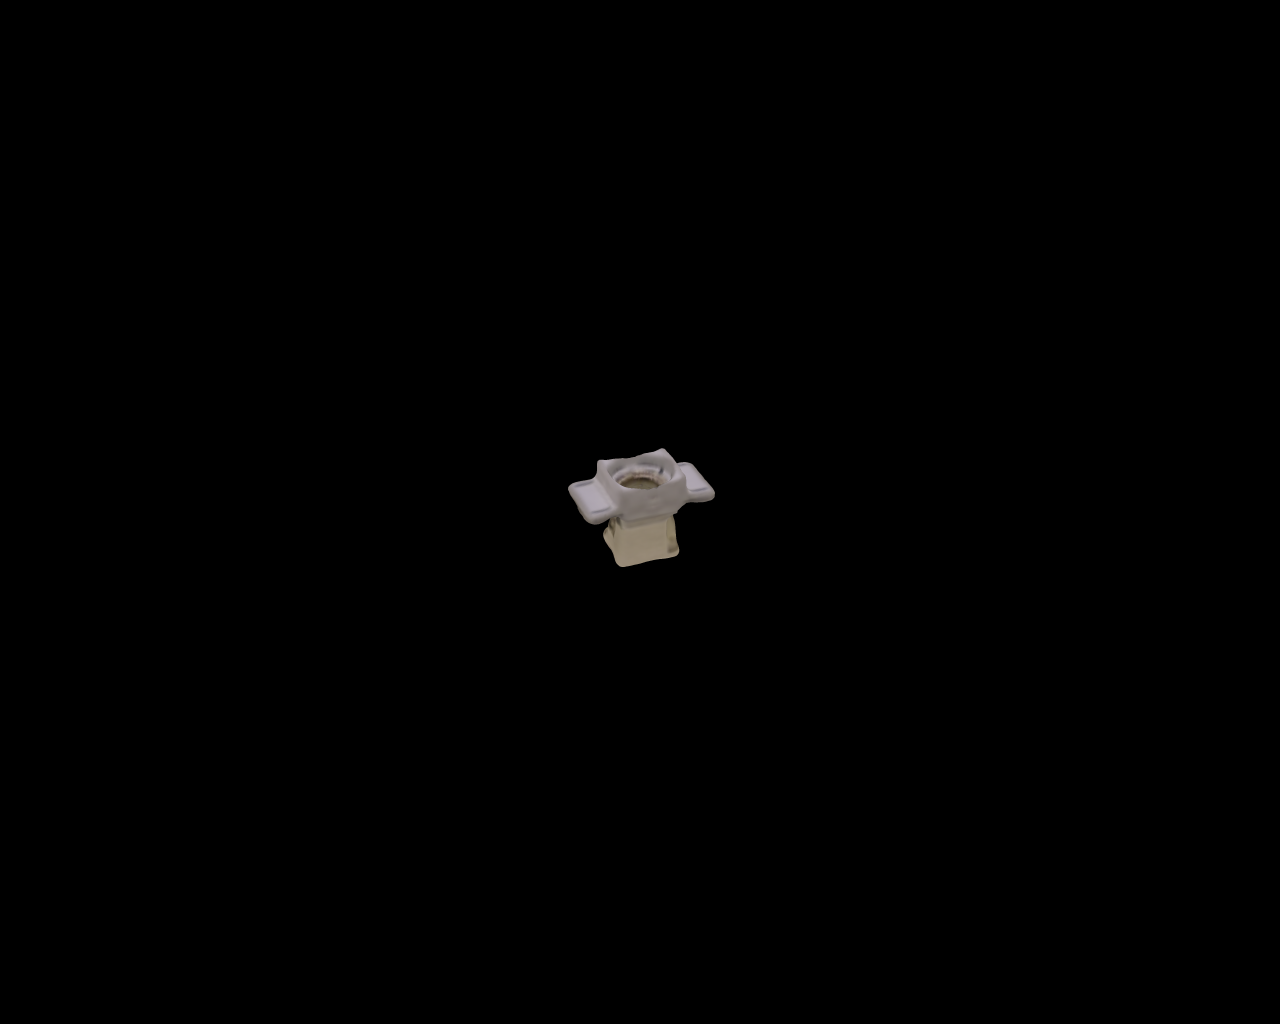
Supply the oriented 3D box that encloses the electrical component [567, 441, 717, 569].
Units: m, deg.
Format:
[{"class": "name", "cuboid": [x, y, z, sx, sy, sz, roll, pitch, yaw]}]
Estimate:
[{"class": "electrical component", "cuboid": [0.001, -0.003, 0.650, 0.081, 0.063, 0.042, -11, 36, -16]}]
